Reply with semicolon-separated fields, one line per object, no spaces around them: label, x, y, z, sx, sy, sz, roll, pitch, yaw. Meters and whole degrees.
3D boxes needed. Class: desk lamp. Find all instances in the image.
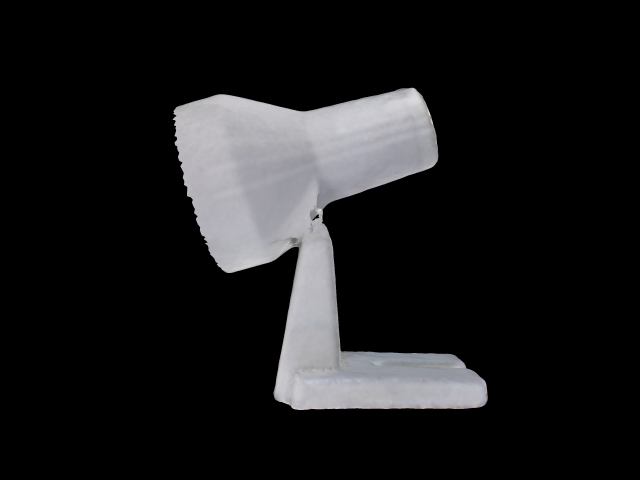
desk lamp;0.004;0.001;0.400;0.203;0.213;0.118;0;0;0
